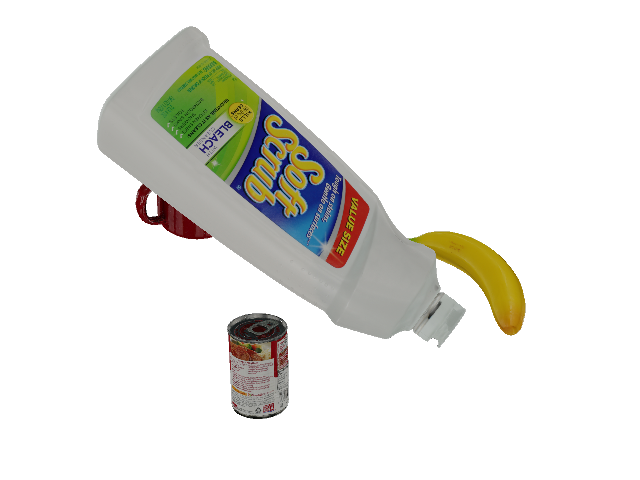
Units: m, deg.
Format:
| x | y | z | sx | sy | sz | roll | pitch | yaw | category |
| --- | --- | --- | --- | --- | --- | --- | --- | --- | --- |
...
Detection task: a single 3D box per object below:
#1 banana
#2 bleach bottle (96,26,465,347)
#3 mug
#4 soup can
| x | y | z | sx | sy | sz | roll | pitch | yaw | category |
| --- | --- | --- | --- | --- | --- | --- | --- | --- | --- |
| 0.161 | 0.035 | 1.111 | 0.069 | 0.037 | 0.198 | -35 | 39 | -13 | banana |
| -0.015 | -0.025 | 0.672 | 0.251 | 0.102 | 0.068 | 36 | -32 | 7 | bleach bottle |
| -0.136 | -0.051 | 1.088 | 0.117 | 0.081 | 0.093 | -27 | 49 | -34 | mug |
| -0.070 | 0.143 | 1.219 | 0.068 | 0.102 | 0.068 | -1 | 23 | 0 | soup can |
